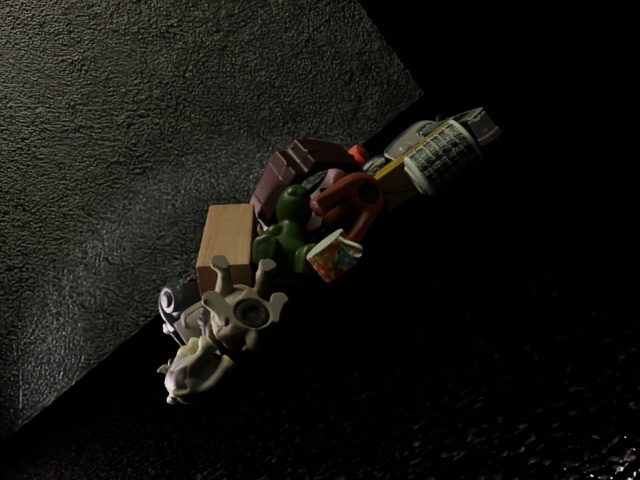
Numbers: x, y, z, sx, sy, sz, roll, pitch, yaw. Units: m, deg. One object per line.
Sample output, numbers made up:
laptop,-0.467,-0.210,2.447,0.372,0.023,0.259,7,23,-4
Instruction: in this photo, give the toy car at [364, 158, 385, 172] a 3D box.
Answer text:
toy car,0.194,-0.213,1.382,0.202,0.056,0.073,-40,8,-8

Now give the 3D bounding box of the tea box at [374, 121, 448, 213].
tea box,0.178,-0.132,0.959,0.169,0.068,0.098,-36,9,23

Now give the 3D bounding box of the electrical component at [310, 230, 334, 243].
electrical component,-0.002,-0.004,1.205,0.063,0.021,0.094,-41,8,-23

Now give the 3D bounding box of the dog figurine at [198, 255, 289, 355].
dog figurine,-0.129,0.139,0.819,0.172,0.121,0.190,-91,17,-49

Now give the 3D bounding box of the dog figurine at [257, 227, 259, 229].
dog figurine,-0.103,-0.014,1.384,0.219,0.108,0.191,-36,-6,-3

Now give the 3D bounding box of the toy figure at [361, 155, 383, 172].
toy figure,0.183,-0.216,1.452,0.154,0.057,0.064,-34,14,-5

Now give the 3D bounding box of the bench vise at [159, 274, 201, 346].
bench vise,-0.237,0.127,1.082,0.223,0.129,0.240,-20,-16,-50

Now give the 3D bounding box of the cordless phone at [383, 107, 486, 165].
cordless phone,0.224,-0.186,1.028,0.146,0.088,0.184,-42,13,-26

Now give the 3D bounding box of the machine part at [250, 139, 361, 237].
machine part,-0.028,-0.102,1.095,0.201,0.087,0.201,-5,-44,-46

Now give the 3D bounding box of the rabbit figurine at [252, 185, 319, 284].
rabbit figurine,-0.045,-0.010,0.971,0.159,0.121,0.170,96,-176,-73

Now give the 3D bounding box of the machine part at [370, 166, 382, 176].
machine part,0.130,-0.121,1.143,0.084,0.039,0.139,-38,-10,2

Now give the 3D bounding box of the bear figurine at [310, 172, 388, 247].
bear figurine,0.037,-0.050,0.956,0.132,0.120,0.196,-45,8,-20

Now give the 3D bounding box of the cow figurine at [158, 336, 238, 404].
cow figurine,-0.191,0.197,0.782,0.098,0.068,0.167,-49,11,-26

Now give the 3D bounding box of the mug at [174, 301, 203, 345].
mug,-0.199,0.147,0.962,0.107,0.109,0.081,-32,41,-21

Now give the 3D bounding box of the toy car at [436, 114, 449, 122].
toy car,0.234,-0.212,1.215,0.202,0.053,0.089,-42,-11,-33

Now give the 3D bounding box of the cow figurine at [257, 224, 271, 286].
cow figurine,-0.154,0.050,1.187,0.195,0.127,0.085,-25,15,13
